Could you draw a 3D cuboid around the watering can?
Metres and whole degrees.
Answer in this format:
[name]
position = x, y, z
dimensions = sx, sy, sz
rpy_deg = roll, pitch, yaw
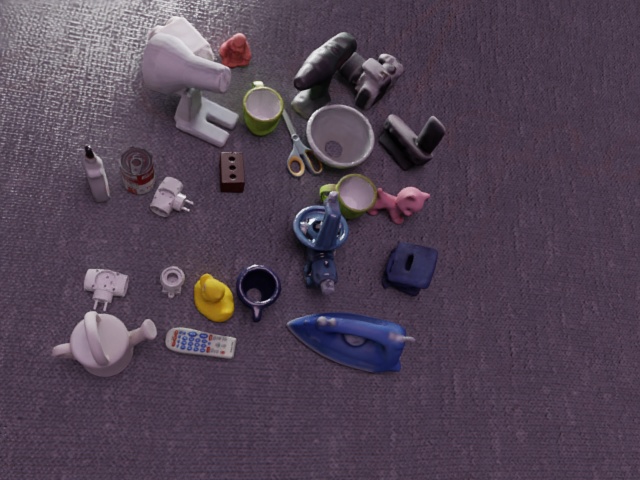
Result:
[watering can]
position = -0.393, 0.183, 1.047
dimensions = 0.173, 0.194, 0.101
rpy_deg = -33, 80, -22

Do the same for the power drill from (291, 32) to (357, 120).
[power drill]
position = -0.003, -0.377, 1.348
dimensions = 0.075, 0.208, 0.230
rpy_deg = 36, 66, 2

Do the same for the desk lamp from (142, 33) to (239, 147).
[desk lamp]
position = -0.277, -0.333, 1.259
dimensions = 0.203, 0.213, 0.118
rpy_deg = 24, 66, -4

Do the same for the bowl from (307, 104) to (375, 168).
[bowl]
position = 0.042, -0.237, 1.380
dimensions = 0.168, 0.074, 0.167
rpy_deg = 5, 69, -12

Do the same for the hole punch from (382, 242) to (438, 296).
[hole punch]
position = 0.203, 0.063, 1.299
dimensions = 0.101, 0.091, 0.109
rpy_deg = 23, 66, -5

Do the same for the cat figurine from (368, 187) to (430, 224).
[cat figurine]
position = 0.185, -0.093, 1.338
dimensions = 0.128, 0.117, 0.067
rpy_deg = 17, 67, -7

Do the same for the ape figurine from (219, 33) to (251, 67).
[ape figurine]
position = -0.202, -0.467, 1.395
dimensions = 0.078, 0.092, 0.076
rpy_deg = 30, 66, -1

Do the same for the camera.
[camera]
position = 0.123, -0.431, 1.459
dimensions = 0.137, 0.100, 0.143
rpy_deg = 42, 66, 4

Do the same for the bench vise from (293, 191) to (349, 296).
[bench vise]
position = 0.022, 0.001, 1.206
dimensions = 0.122, 0.219, 0.207
rpy_deg = -20, 76, -20

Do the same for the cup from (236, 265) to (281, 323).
[cup]
position = -0.132, 0.120, 1.191
dimensions = 0.092, 0.095, 0.118
rpy_deg = 4, 69, -12

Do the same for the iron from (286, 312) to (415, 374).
[iron]
position = 0.066, 0.194, 1.188
dimensions = 0.258, 0.141, 0.119
rpy_deg = 14, 67, -8

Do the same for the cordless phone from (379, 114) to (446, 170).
[cordless phone]
position = 0.230, -0.265, 1.377
dimensions = 0.094, 0.185, 0.147
rpy_deg = -41, 83, -23

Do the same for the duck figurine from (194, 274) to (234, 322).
[duck figurine]
position = -0.216, 0.116, 1.177
dimensions = 0.078, 0.086, 0.104
rpy_deg = -30, 79, -22

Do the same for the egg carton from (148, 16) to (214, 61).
[egg carton]
position = -0.330, -0.462, 1.373
dimensions = 0.150, 0.069, 0.107
rpy_deg = 46, 66, 6

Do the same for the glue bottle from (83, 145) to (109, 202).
[glue bottle]
position = -0.459, -0.144, 1.165
dimensions = 0.037, 0.173, 0.078
rpy_deg = -14, 74, -18
